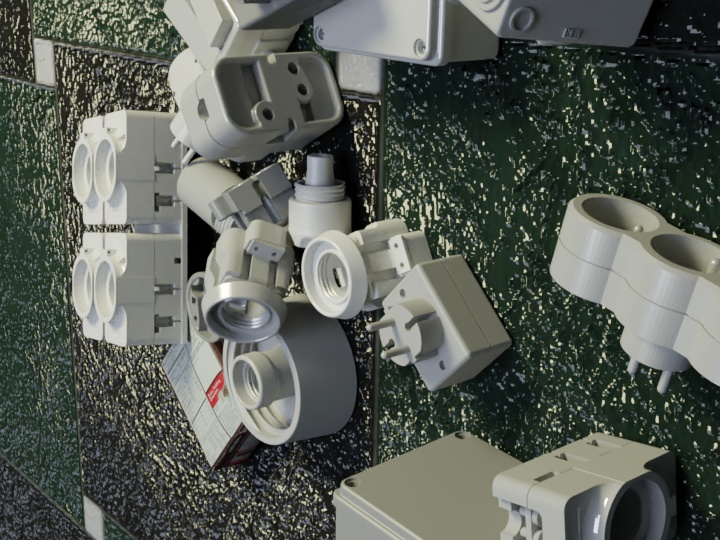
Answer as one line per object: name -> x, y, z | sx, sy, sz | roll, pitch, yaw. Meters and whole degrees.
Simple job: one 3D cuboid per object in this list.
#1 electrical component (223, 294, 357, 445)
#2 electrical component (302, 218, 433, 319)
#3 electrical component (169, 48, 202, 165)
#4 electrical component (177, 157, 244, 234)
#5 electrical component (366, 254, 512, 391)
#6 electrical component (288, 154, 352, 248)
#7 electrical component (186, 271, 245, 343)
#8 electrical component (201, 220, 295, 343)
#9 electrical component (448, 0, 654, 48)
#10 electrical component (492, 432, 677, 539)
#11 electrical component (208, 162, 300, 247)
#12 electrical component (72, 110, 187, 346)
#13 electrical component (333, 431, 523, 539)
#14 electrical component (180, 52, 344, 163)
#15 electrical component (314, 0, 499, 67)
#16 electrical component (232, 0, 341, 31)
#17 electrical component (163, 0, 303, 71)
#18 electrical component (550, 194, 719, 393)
electrical component -> -0.059, 0.076, 0.789 | 0.108, 0.060, 0.108 | 18, 114, 48
electrical component -> 0.000, 0.000, 0.697 | 0.078, 0.057, 0.058 | -23, 82, 52
electrical component -> -0.118, -0.116, 0.814 | 0.079, 0.043, 0.077 | -50, 60, 25
electrical component -> -0.100, -0.050, 0.819 | 0.081, 0.043, 0.043 | 38, 127, 39
electrical component -> 0.038, 0.035, 0.643 | 0.047, 0.077, 0.065 | -50, 62, 46
electrical component -> -0.027, -0.047, 0.729 | 0.043, 0.043, 0.062 | 18, 113, 48
electrical component -> -0.102, 0.025, 0.839 | 0.055, 0.047, 0.055 | 18, 114, 48
electrical component -> -0.077, 0.012, 0.735 | 0.078, 0.058, 0.057 | -53, 26, 44
electrical component -> 0.099, -0.153, 0.498 | 0.048, 0.100, 0.099 | 57, 139, 44
electrical component -> 0.120, 0.123, 0.554 | 0.056, 0.089, 0.050 | 9, 107, 50
electrical component -> -0.067, -0.040, 0.769 | 0.055, 0.066, 0.048 | 59, 161, -9
electrical component -> -0.193, -0.034, 0.896 | 0.105, 0.060, 0.186 | 4, 94, 57
electrical component -> 0.058, 0.152, 0.626 | 0.109, 0.109, 0.056 | 24, 121, 46
electrical component -> -0.068, -0.108, 0.720 | 0.059, 0.095, 0.053 | -25, 80, 51
electrical component -> 0.026, -0.177, 0.615 | 0.109, 0.056, 0.108 | 21, 116, 47
electrical component -> -0.053, -0.169, 0.606 | 0.083, 0.076, 0.047 | -11, 91, 53
electrical component -> -0.090, -0.175, 0.757 | 0.096, 0.061, 0.061 | 60, 139, 21
electrical component -> 0.149, 0.024, 0.521 | 0.138, 0.052, 0.073 | 36, 126, 40
